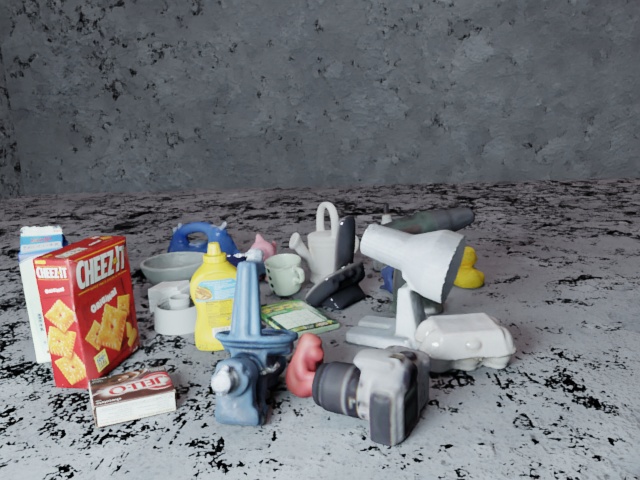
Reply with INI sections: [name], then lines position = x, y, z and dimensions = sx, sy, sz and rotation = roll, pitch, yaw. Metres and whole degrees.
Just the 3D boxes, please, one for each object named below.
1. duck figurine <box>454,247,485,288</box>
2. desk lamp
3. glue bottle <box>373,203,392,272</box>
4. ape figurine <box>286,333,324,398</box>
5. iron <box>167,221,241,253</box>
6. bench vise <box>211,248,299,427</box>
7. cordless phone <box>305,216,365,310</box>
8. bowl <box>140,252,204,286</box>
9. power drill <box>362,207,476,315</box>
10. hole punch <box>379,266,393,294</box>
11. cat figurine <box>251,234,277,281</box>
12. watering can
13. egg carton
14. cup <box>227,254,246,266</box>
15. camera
[duck figurine]
position = 0.341, 0.060, 1.325
dimensions = 0.077, 0.086, 0.104
rotation = -3, 13, -1
[desk lamp]
position = 0.148, 0.079, 0.991
dimensions = 0.202, 0.214, 0.118
rotation = 4, 14, 26
[glue bottle]
position = 0.172, -0.009, 1.464
dimensions = 0.078, 0.173, 0.037
rotation = -8, 14, -21
[ape figurine]
position = -0.014, 0.182, 0.845
dimensions = 0.076, 0.092, 0.078
rotation = 2, 14, 21
[iron]
position = -0.334, 0.013, 1.547
dimensions = 0.257, 0.141, 0.119
rotation = 5, 15, 30
[bench vise]
position = -0.089, 0.131, 0.797
dimensions = 0.121, 0.220, 0.207
rotation = -4, 13, -5
[cordless phone]
position = 0.033, 0.046, 1.226
dimensions = 0.093, 0.185, 0.148
rotation = 5, 15, 31
[bowl]
position = -0.348, 0.082, 1.396
dimensions = 0.167, 0.075, 0.167
rotation = -3, 13, 1
[power drill]
position = 0.200, 0.042, 1.156
dimensions = 0.229, 0.208, 0.075
rotation = -4, 13, -5
[hole punch]
position = 0.194, 0.073, 1.283
dimensions = 0.109, 0.091, 0.101
rotation = -6, 13, -16
[cat figurine]
position = -0.136, 0.040, 1.440
dimensions = 0.067, 0.118, 0.128
rotation = 2, 14, 20
[watering can]
position = 0.014, 0.005, 1.388
dimensions = 0.100, 0.194, 0.173
rotation = 10, 18, 43
[egg carton]
position = 0.231, 0.165, 0.921
dimensions = 0.150, 0.069, 0.107
rotation = -3, 13, -3
[cup]
position = -0.202, 0.088, 1.291
dimensions = 0.092, 0.095, 0.117
rotation = -11, 15, -33
[camera]
position = 0.068, 0.190, 0.774
dimensions = 0.136, 0.101, 0.143
rotation = 4, 14, 27
